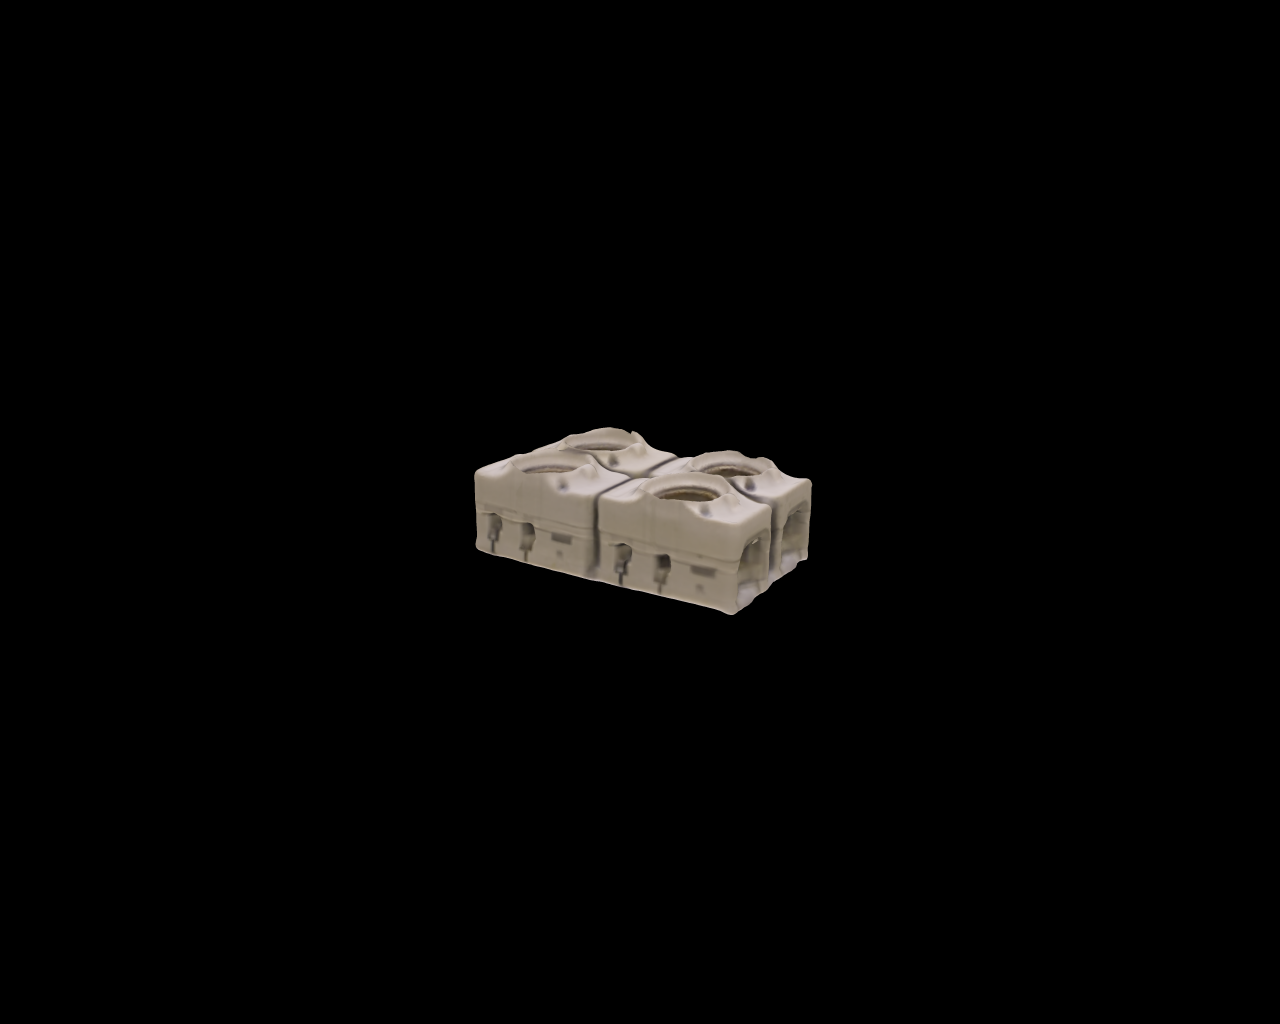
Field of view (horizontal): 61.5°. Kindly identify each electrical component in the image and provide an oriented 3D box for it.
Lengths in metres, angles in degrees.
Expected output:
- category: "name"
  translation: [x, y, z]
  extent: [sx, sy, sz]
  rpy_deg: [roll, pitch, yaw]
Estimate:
- category: "electrical component"
  translation: [0.001, -0.003, 0.650]
  extent: [0.186, 0.060, 0.105]
  rpy_deg: [12, 23, 31]
